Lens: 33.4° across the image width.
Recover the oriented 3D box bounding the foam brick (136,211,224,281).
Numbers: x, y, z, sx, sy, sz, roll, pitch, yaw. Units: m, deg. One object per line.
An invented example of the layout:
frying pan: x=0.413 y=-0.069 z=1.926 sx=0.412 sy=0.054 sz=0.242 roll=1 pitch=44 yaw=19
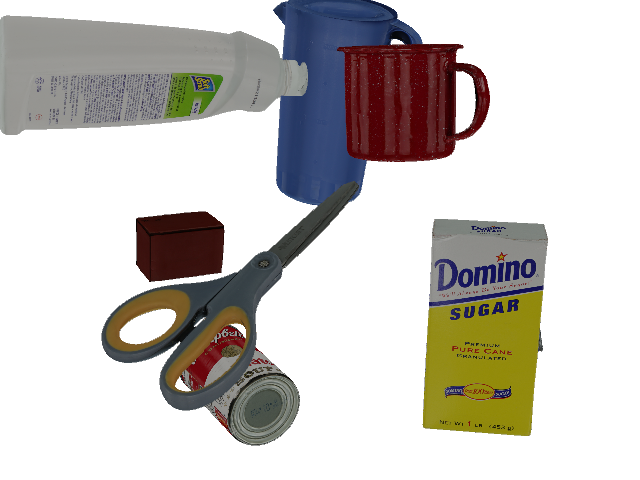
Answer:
foam brick: x=-0.142 y=0.005 z=1.071 sx=0.078 sy=0.051 sz=0.053 roll=-7 pitch=21 yaw=-23

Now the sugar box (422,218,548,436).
sugar box: x=0.134 y=0.073 z=0.884 sx=0.093 sy=0.176 sz=0.048 roll=2 pitch=21 yaw=7

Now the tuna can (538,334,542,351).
tuna can: x=0.225 y=0.086 z=1.202 sx=0.034 sy=0.086 sz=0.086 roll=-13 pitch=-3 yaw=14

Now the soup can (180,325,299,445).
soup can: x=-0.071 y=0.122 z=0.912 sx=0.068 sy=0.068 sz=0.102 roll=0 pitch=20 yaw=-33

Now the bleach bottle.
bleach bottle: x=-0.136 y=-0.133 z=0.887 sx=0.250 sy=0.068 sz=0.103 roll=0 pitch=-29 yaw=-17

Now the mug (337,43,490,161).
mug: x=0.070 y=-0.102 z=0.785 sx=0.117 sy=0.081 sz=0.093 roll=5 pitch=13 yaw=30

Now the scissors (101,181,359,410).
scissors: x=-0.053 y=0.019 z=0.625 sx=0.096 sy=0.016 sz=0.201 roll=11 pitch=43 yaw=17

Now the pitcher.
pitcher: x=0.021 y=-0.167 z=1.287 sx=0.144 sy=0.243 sz=0.149 roll=-6 pitch=28 yaw=-26
